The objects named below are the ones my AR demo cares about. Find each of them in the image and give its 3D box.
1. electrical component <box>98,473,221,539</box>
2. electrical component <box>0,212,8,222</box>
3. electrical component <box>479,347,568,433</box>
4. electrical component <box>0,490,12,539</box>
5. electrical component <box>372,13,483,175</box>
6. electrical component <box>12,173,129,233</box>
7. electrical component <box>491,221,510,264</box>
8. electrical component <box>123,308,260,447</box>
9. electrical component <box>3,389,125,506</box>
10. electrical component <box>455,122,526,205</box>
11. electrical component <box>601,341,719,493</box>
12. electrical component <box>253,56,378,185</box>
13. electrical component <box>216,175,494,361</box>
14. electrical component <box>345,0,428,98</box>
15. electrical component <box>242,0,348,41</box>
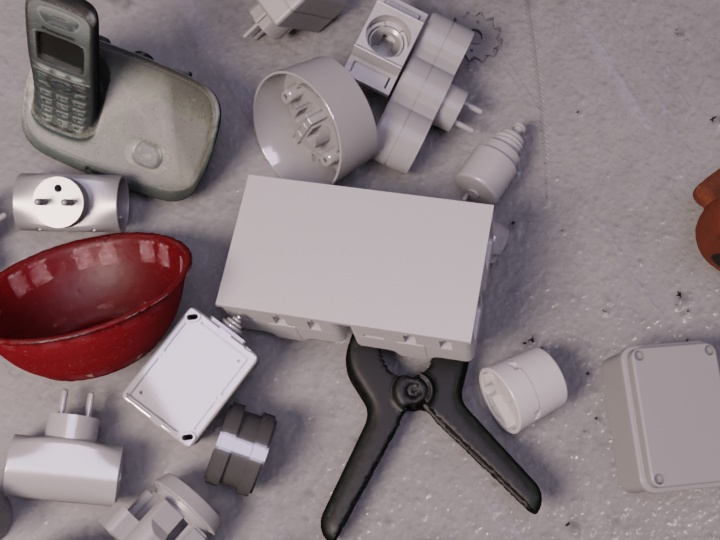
[{"bbox_3d":[-0.136,0.182,0.758,0.057,0.058,0.078,-48,112,-22],"label":"electrical component"},{"bbox_3d":[-0.299,-0.027,0.791,0.079,0.044,0.077,-37,84,-16],"label":"electrical component"},{"bbox_3d":[0.127,0.091,0.832,0.047,0.055,0.055,-24,81,-19],"label":"electrical component"},{"bbox_3d":[-0.265,0.168,0.736,0.044,0.065,0.044,3,75,-10],"label":"electrical component"},{"bbox_3d":[0.064,-0.137,0.879,0.074,0.052,0.138,26,73,-3],"label":"electrical component"},{"bbox_3d":[-0.216,-0.049,0.788,0.077,0.079,0.043,1,93,0],"label":"electrical component"},{"bbox_3d":[0.088,-0.032,0.866,0.061,0.035,0.035,28,73,0],"label":"electrical component"},{"bbox_3d":[-0.117,0.073,0.783,0.062,0.061,0.096,37,83,1],"label":"electrical component"},{"bbox_3d":[-0.207,0.125,0.768,0.077,0.044,0.079,8,74,-8],"label":"electrical component"},{"bbox_3d":[0.111,-0.089,0.882,0.040,0.040,0.078,36,73,0],"label":"electrical component"},{"bbox_3d":[0.242,0.116,0.843,0.078,0.057,0.113,-3,77,-11],"label":"electrical component"},{"bbox_3d":[-0.034,-0.114,0.835,0.064,0.099,0.099,-31,83,-22],"label":"electrical component"},{"bbox_3d":[0.000,0.000,0.804,0.186,0.060,0.105,8,70,11],"label":"electrical component"},{"bbox_3d":[0.018,-0.178,0.876,0.042,0.064,0.081,26,73,-1],"label":"electrical component"},{"bbox_3d":[-0.064,-0.212,0.870,0.076,0.083,0.047,-38,83,22],"label":"electrical component"}]
